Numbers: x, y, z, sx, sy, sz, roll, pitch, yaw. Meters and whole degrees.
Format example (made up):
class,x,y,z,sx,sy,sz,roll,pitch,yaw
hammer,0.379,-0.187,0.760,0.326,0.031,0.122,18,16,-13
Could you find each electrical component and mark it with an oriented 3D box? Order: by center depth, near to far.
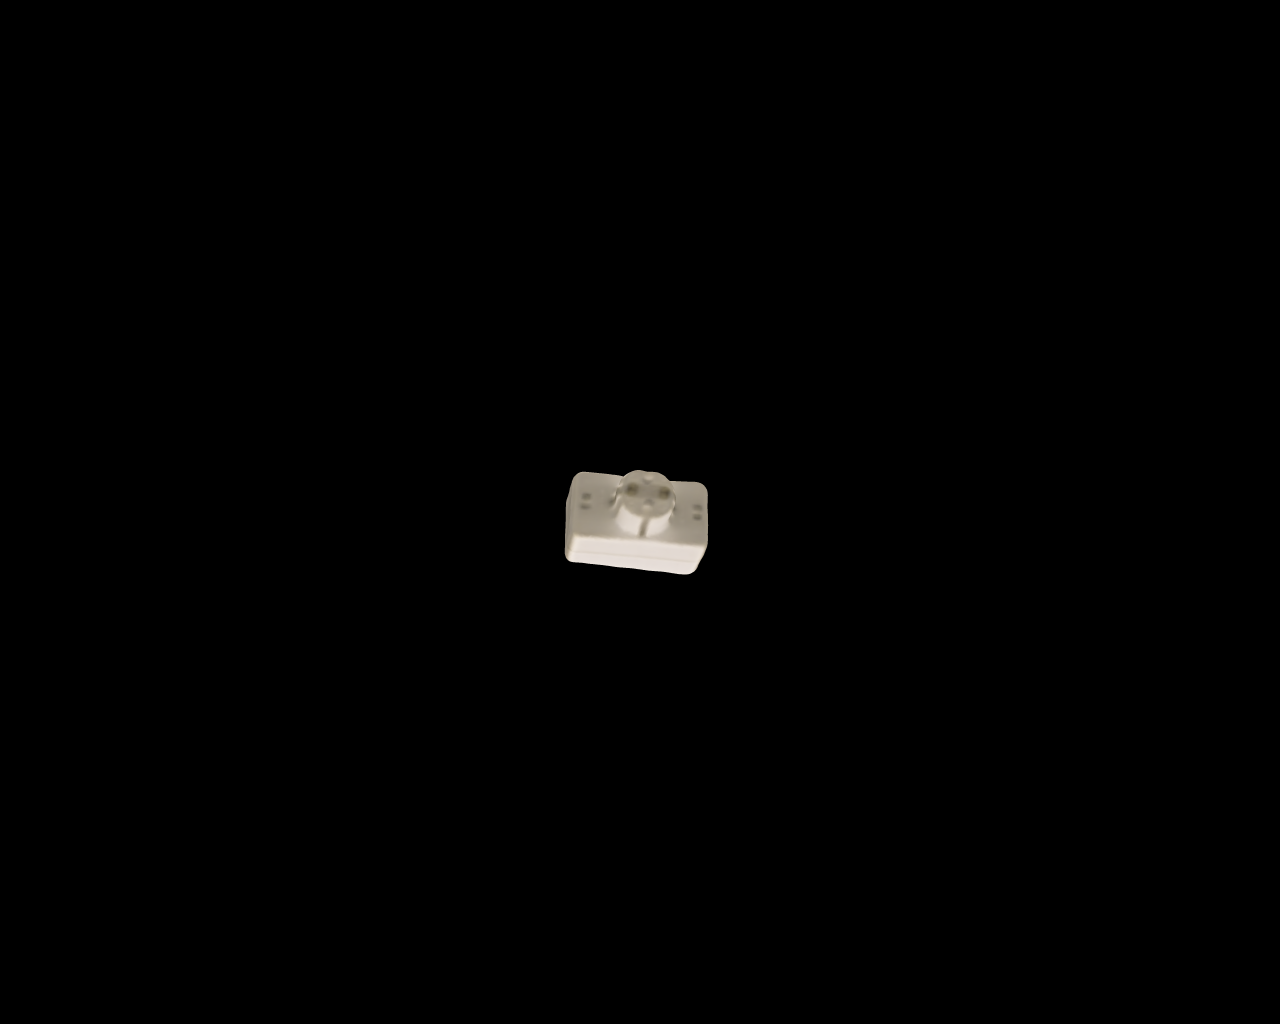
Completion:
class,x,y,z,sx,sy,sz,roll,pitch,yaw
electrical component,0.001,-0.003,0.650,0.083,0.047,0.075,6,-32,-9
